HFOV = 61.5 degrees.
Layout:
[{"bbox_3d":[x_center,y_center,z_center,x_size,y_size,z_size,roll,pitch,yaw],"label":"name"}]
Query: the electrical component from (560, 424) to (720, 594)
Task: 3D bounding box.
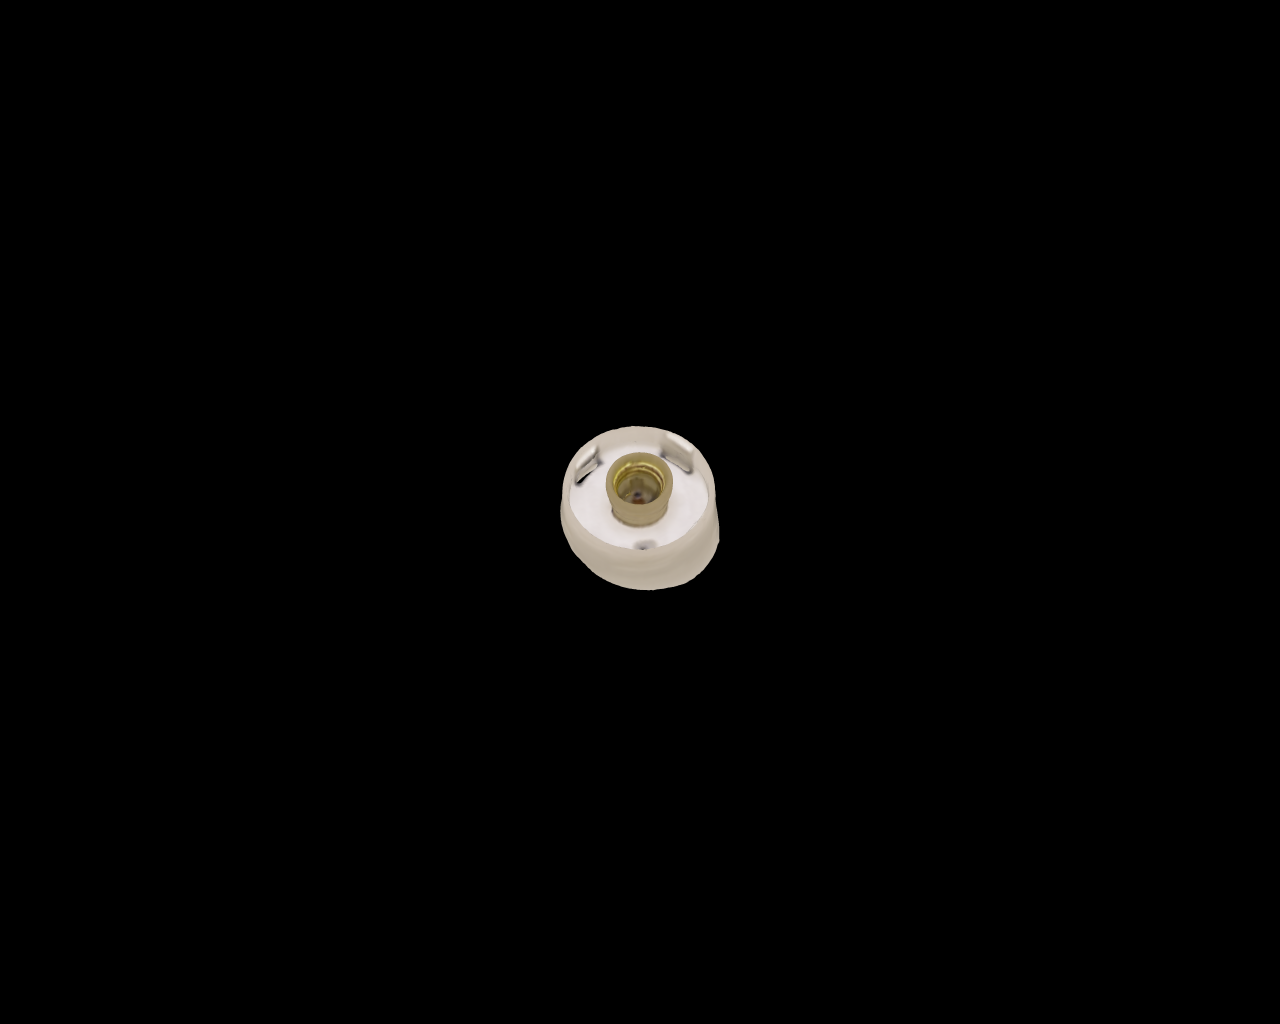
[{"bbox_3d":[0.001,-0.003,0.650,0.099,0.099,0.064,0,-34,0],"label":"electrical component"}]
